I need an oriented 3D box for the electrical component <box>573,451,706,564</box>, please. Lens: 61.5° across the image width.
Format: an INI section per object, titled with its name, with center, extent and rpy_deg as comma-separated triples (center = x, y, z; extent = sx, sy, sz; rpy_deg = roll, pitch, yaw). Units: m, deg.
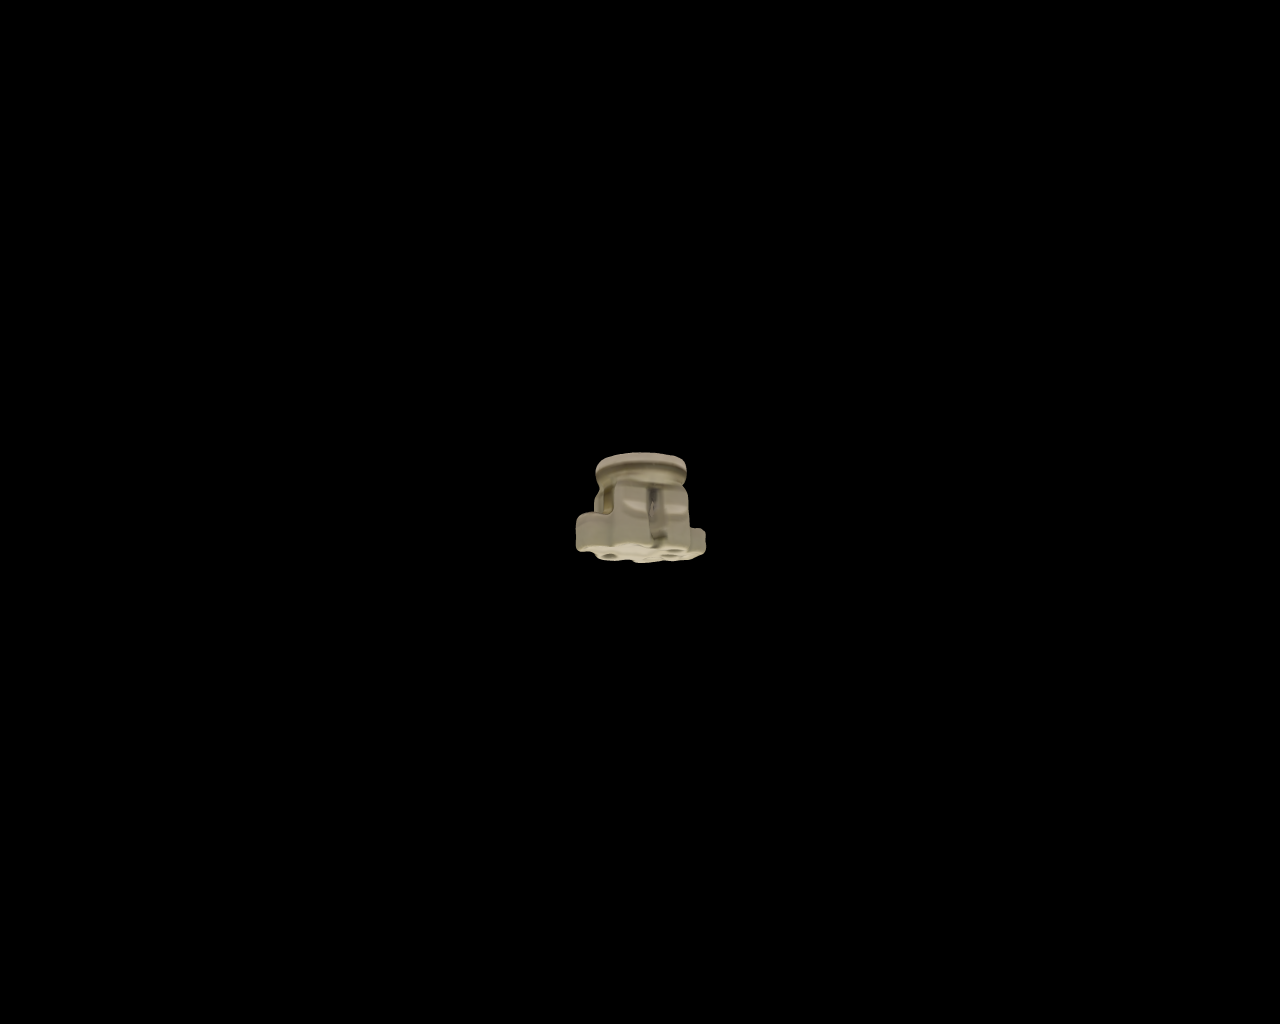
[electrical component]
center = 0.001, -0.003, 0.650
extent = 0.078, 0.057, 0.058
rpy_deg = 6, -15, -22
